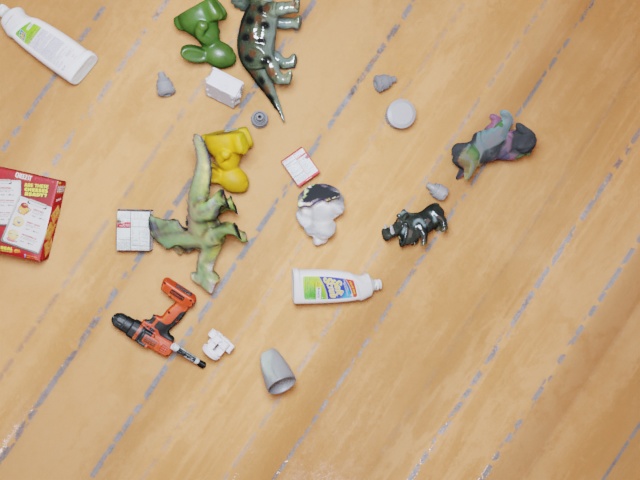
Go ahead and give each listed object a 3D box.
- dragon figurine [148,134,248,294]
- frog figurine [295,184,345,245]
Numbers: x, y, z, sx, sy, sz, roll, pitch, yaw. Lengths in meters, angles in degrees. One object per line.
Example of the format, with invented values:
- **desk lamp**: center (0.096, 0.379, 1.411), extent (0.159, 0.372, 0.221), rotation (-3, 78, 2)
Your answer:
- **dragon figurine**: center (-0.334, -0.051, 1.337), extent (0.242, 0.405, 0.124), rotation (-18, 17, 6)
- **frog figurine**: center (0.004, -0.072, 1.421), extent (0.138, 0.156, 0.125), rotation (-25, 43, -12)
